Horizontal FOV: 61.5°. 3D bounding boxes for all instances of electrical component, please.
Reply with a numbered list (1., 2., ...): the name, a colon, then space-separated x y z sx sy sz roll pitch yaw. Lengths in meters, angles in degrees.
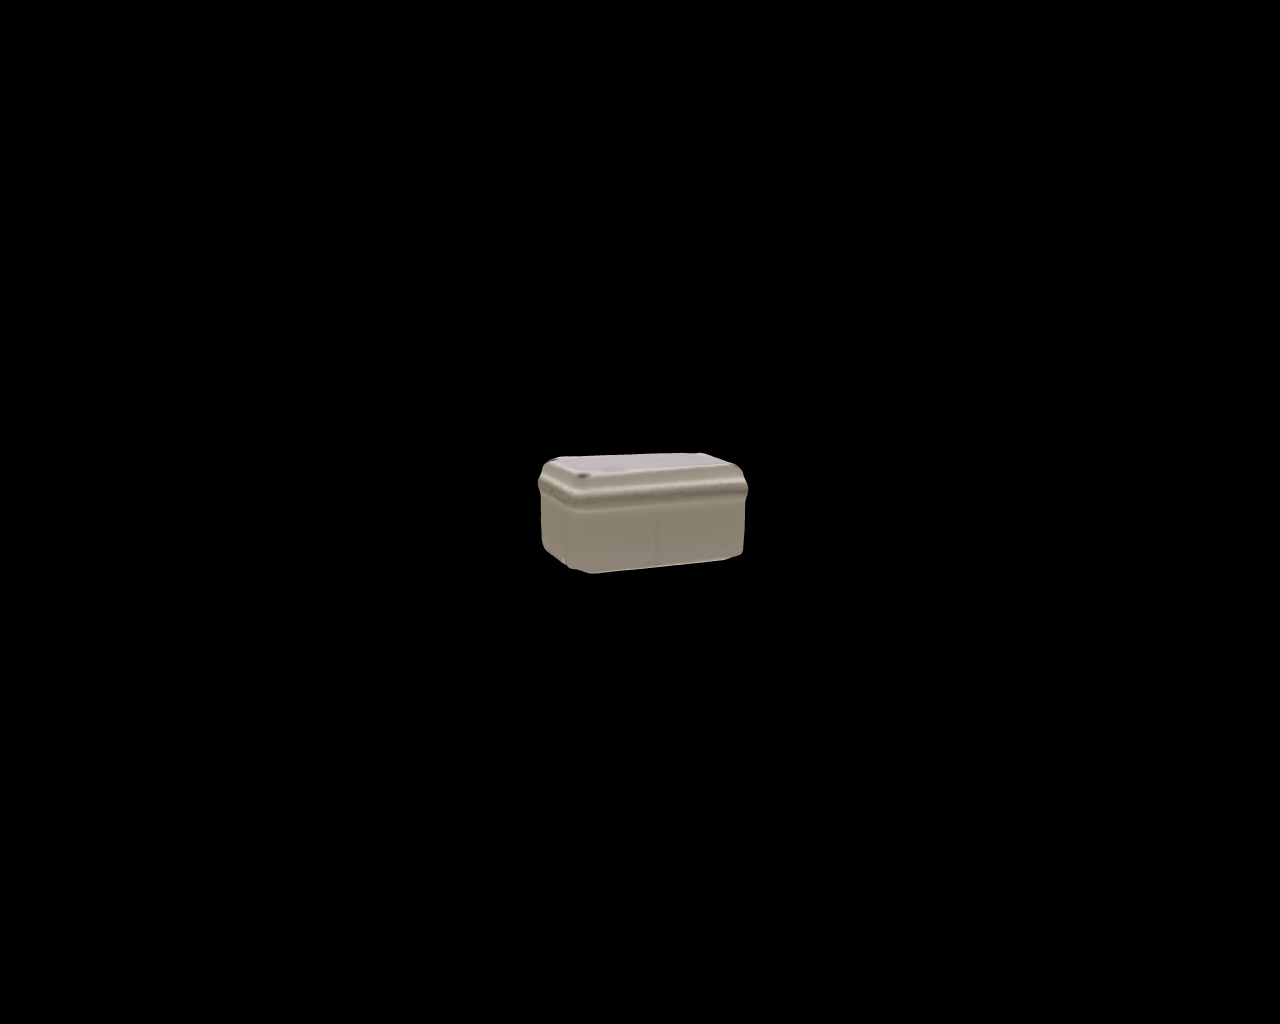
1. electrical component: 0.001 -0.003 0.650 0.113 0.057 0.078 -4 12 -20
